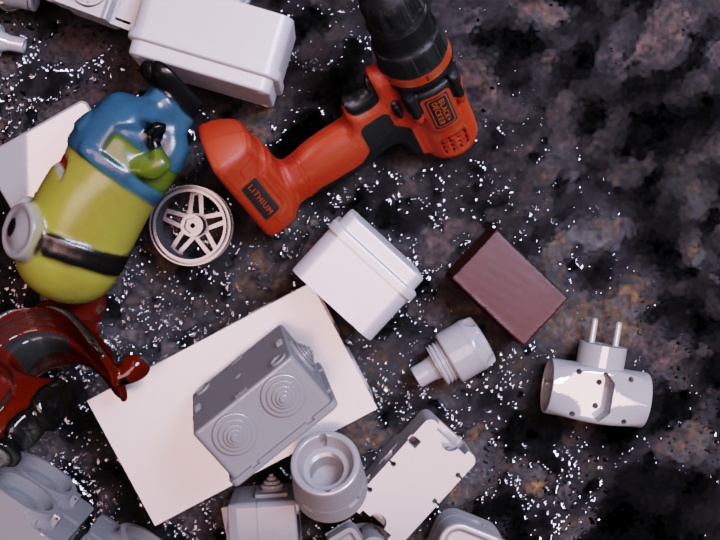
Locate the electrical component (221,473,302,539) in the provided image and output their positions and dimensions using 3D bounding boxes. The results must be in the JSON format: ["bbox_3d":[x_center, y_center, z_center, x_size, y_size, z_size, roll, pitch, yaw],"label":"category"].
[{"bbox_3d":[-0.075,0.204,0.825,0.061,0.061,0.096,-3,92,-1],"label":"electrical component"}]

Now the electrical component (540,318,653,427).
[{"bbox_3d":[0.186,0.077,0.835,0.077,0.043,0.079,9,92,-1],"label":"electrical component"}]

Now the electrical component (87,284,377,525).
[{"bbox_3d":[-0.094,0.098,0.821,0.186,0.060,0.105,-28,92,0],"label":"electrical component"}]

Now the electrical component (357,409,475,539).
[{"bbox_3d":[0.040,0.157,0.829,0.050,0.055,0.089,42,91,-2],"label":"electrical component"}]

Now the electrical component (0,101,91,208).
[{"bbox_3d":[-0.221,-0.068,0.818,0.100,0.048,0.099,-30,92,0],"label":"electrical component"}]

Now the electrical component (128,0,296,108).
[{"bbox_3d":[-0.109,-0.167,0.802,0.113,0.078,0.057,16,89,-2],"label":"electrical component"}]

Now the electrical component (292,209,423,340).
[{"bbox_3d":[0.000,0.000,0.794,0.078,0.113,0.057,42,94,-2],"label":"electrical component"}]

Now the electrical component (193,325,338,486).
[{"bbox_3d":[-0.069,0.089,0.742,0.100,0.099,0.048,-39,105,0],"label":"electrical component"}]

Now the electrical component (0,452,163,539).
[{"bbox_3d":[-0.218,0.209,0.801,0.186,0.105,0.060,35,91,-2],"label":"electrical component"}]

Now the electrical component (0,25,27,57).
[{"bbox_3d":[-0.287,-0.177,0.820,0.061,0.035,0.035,10,92,-4],"label":"electrical component"}]

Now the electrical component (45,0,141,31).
[{"bbox_3d":[-0.184,-0.246,0.805,0.079,0.063,0.121,20,92,-2],"label":"electrical component"}]

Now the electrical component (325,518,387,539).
[{"bbox_3d":[0.003,0.228,0.830,0.058,0.057,0.078,-32,92,0],"label":"electrical component"}]

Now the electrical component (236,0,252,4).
[{"bbox_3d":[-0.098,-0.234,0.818,0.081,0.042,0.063,-41,94,1],"label":"electrical component"}]

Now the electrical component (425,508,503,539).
[{"bbox_3d":[0.072,0.237,0.830,0.054,0.059,0.095,22,92,-2],"label":"electrical component"}]

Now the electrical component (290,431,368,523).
[{"bbox_3d":[-0.023,0.149,0.779,0.055,0.047,0.055,-2,57,3],"label":"electrical component"}]

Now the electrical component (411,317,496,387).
[{"bbox_3d":[0.070,0.068,0.832,0.062,0.043,0.043,-30,92,1],"label":"electrical component"}]
